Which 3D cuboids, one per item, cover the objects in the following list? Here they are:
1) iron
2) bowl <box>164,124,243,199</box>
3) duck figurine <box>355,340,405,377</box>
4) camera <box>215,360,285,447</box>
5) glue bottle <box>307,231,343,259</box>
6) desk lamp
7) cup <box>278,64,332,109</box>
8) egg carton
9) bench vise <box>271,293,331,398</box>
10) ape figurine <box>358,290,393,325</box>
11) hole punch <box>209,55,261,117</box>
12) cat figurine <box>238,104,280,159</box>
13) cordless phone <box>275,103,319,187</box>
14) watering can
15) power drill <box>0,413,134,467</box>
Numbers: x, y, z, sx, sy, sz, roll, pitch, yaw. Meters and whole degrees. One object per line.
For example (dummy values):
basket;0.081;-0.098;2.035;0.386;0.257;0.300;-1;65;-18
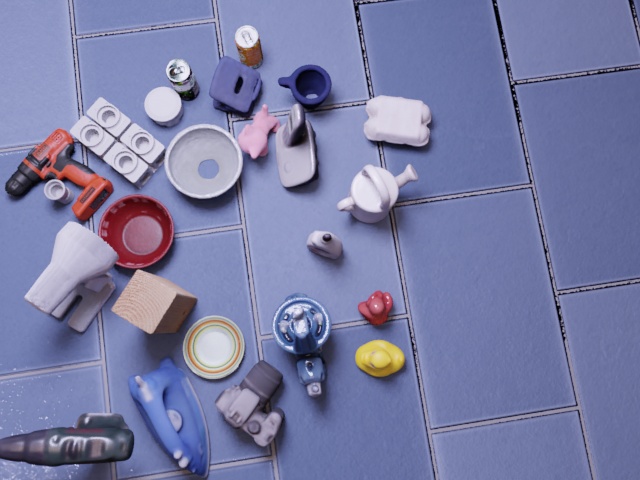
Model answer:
iron;-0.296;0.370;1.142;0.118;0.141;0.258;-29;83;-6
bowl;-0.249;-0.165;1.259;0.167;0.074;0.167;0;81;-2
duck figurine;0.129;0.250;1.202;0.104;0.086;0.077;4;81;-1
camera;-0.125;0.328;1.174;0.143;0.101;0.137;36;82;4
glue bottle;0.011;0.004;1.192;0.078;0.173;0.037;17;81;1
desk lamp;-0.487;0.078;1.144;0.118;0.213;0.203;31;82;3
cup;-0.034;-0.333;1.282;0.117;0.095;0.092;7;81;-1
egg carton;0.175;-0.267;1.291;0.150;0.069;0.107;7;81;-1
bench vise;-0.019;0.201;1.137;0.121;0.219;0.207;-29;83;-6
ape figurine;0.120;0.142;1.215;0.078;0.092;0.076;-3;81;-2
hole punch;-0.186;-0.344;1.280;0.101;0.091;0.109;17;81;1
cat figurine;-0.138;-0.235;1.252;0.067;0.117;0.128;21;81;2
cordless phone;-0.049;-0.199;1.215;0.094;0.185;0.147;-10;82;-3
watering can;0.119;-0.107;1.202;0.101;0.194;0.173;43;83;5
power drill;-0.463;0.386;1.100;0.229;0.208;0.076;0;81;-2
